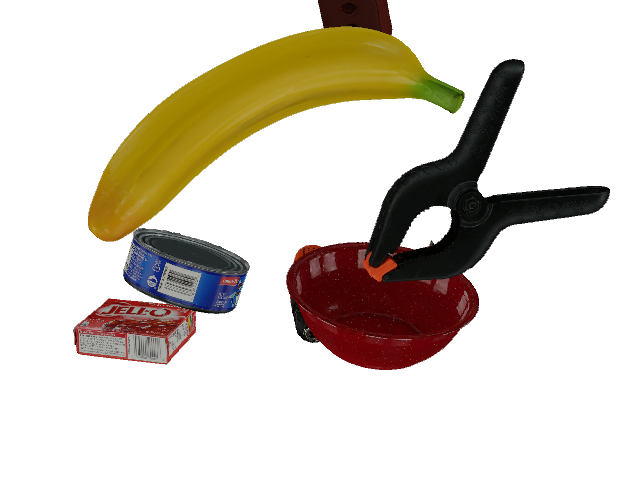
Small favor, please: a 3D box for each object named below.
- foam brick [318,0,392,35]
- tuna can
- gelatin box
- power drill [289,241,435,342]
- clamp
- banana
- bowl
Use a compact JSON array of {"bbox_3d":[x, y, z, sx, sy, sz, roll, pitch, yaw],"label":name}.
[{"bbox_3d":[0.031,-0.201,0.941,0.053,0.051,0.078,-1,-42,13],"label":"foam brick"},{"bbox_3d":[-0.096,0.022,0.759,0.086,0.034,0.086,18,9,-3],"label":"tuna can"},{"bbox_3d":[-0.166,0.080,0.960,0.089,0.030,0.073,5,19,13],"label":"gelatin box"},{"bbox_3d":[0.058,0.057,1.235,0.187,0.057,0.184,-2,28,0],"label":"power drill"},{"bbox_3d":[0.108,-0.023,0.719,0.120,0.171,0.039,44,7,-6],"label":"clamp"},{"bbox_3d":[-0.029,-0.063,0.519,0.197,0.070,0.037,-23,-37,-15],"label":"banana"},{"bbox_3d":[0.050,0.061,0.899,0.162,0.055,0.162,5,27,-3],"label":"bowl"}]
